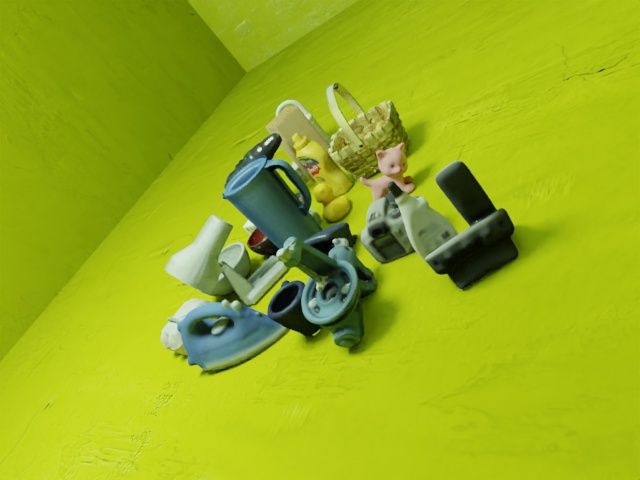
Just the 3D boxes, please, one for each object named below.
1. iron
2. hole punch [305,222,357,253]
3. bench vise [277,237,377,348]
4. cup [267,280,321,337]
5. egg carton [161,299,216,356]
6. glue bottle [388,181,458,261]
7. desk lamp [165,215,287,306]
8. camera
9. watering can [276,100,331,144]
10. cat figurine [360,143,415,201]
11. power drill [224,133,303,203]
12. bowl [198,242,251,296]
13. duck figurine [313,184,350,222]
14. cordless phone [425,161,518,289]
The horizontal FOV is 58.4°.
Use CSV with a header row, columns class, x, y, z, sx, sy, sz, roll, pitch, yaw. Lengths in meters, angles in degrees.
class,x,y,z,sx,sy,sz,roll,pitch,yaw
iron,-0.201,0.179,1.206,0.257,0.142,0.118,-25,30,33
hole punch,0.011,0.004,1.237,0.108,0.091,0.101,-23,31,35
bench vise,0.002,0.060,1.010,0.121,0.220,0.207,-36,26,13
cup,-0.041,0.133,1.103,0.091,0.095,0.117,-38,26,10
egg carton,-0.322,0.211,1.413,0.107,0.069,0.150,-2,46,54
glue bottle,0.169,-0.037,0.980,0.078,0.173,0.037,-38,26,9
desk lamp,-0.223,0.058,1.343,0.203,0.214,0.117,-46,26,-9
camera,0.151,-0.048,1.109,0.143,0.101,0.137,-25,30,31
watering can,-0.053,-0.345,1.763,0.101,0.194,0.172,-48,26,-12
cat figurine,0.148,-0.149,1.254,0.127,0.118,0.067,-33,27,19
power drill,-0.141,-0.164,1.585,0.229,0.209,0.075,-31,28,23
bowl,-0.235,0.088,1.478,0.167,0.075,0.167,-33,27,19
duck figurine,0.021,-0.098,1.392,0.077,0.086,0.104,-42,25,-1
cordless phone,0.210,-0.029,0.893,0.147,0.185,0.094,-36,26,12
